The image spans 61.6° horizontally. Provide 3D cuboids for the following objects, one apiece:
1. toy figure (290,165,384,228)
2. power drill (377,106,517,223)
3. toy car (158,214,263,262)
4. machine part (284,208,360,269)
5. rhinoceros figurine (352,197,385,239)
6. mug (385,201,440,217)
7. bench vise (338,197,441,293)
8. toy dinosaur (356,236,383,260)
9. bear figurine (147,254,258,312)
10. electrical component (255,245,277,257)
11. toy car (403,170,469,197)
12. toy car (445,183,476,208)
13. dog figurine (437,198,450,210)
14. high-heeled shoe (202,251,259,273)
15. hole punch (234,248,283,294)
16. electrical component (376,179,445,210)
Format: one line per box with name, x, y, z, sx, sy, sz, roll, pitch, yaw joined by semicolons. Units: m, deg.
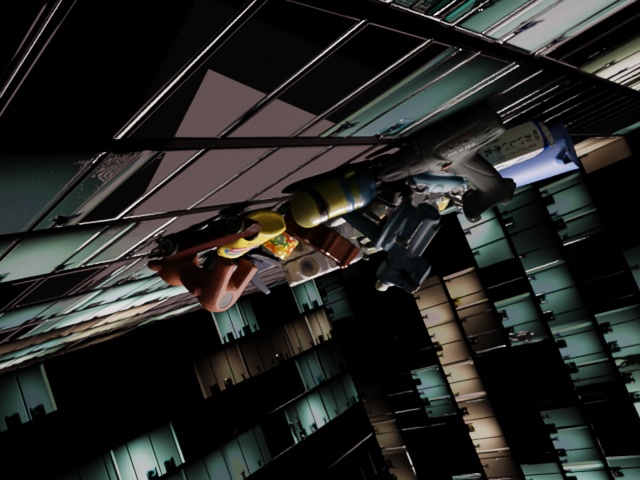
toy figure;0.030;-0.083;0.997;0.180;0.082;0.089;-19;-176;-6
power drill;0.247;-0.125;0.986;0.232;0.207;0.086;-34;-152;22
toy car;-0.206;-0.007;1.003;0.202;0.053;0.089;-19;164;15
machine part;-0.002;-0.004;1.161;0.056;0.179;0.179;-57;174;-2
rhinoceros figurine;0.121;-0.070;1.295;0.073;0.112;0.190;-20;166;-30
mug;0.215;-0.049;1.189;0.107;0.109;0.080;-21;159;-22
bench vise;0.125;-0.012;1.076;0.129;0.241;0.223;-44;164;-40
toy dinosaur;0.012;0.007;1.448;0.471;0.105;0.199;-2;179;-22
bear figurine;-0.249;0.060;1.115;0.132;0.196;0.120;-60;151;8
electrical component;-0.146;0.025;1.419;0.021;0.063;0.094;-24;172;36
toy car;0.236;-0.155;1.068;0.161;0.109;0.102;-2;140;-27
toy car;0.291;-0.124;1.252;0.202;0.056;0.073;22;177;-7
dog figurine;0.203;-0.095;1.380;0.219;0.108;0.191;-18;174;-4
high-heeled shoe;-0.207;0.034;1.420;0.249;0.086;0.145;-38;153;-35
hole punch;-0.161;0.067;1.324;0.115;0.092;0.142;26;-178;-22
electrical component;0.184;-0.108;1.143;0.134;0.058;0.115;-20;-146;-35
